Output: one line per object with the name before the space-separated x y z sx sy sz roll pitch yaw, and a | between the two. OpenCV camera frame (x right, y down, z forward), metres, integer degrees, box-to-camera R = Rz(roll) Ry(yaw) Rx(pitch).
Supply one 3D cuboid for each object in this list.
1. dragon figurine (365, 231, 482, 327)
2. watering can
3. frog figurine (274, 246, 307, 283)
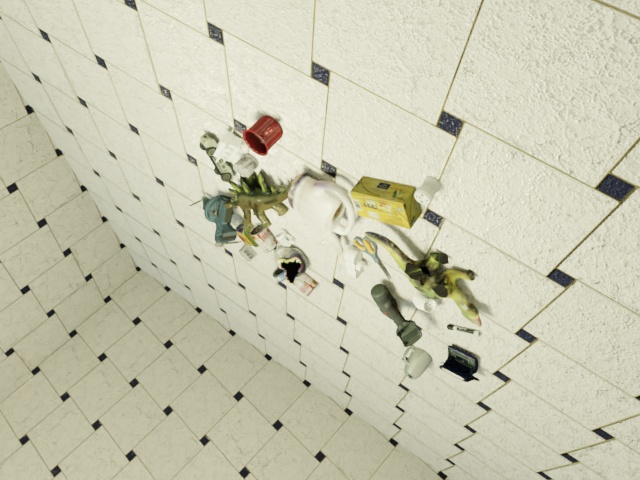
dragon figurine | 0.303 0.116 1.509 0.413 0.124 0.238 34 162 15
watering can | 0.005 -0.079 1.577 0.226 0.106 0.340 34 153 15
frog figurine | -0.118 0.075 2.028 0.136 0.122 0.162 41 -169 -22
